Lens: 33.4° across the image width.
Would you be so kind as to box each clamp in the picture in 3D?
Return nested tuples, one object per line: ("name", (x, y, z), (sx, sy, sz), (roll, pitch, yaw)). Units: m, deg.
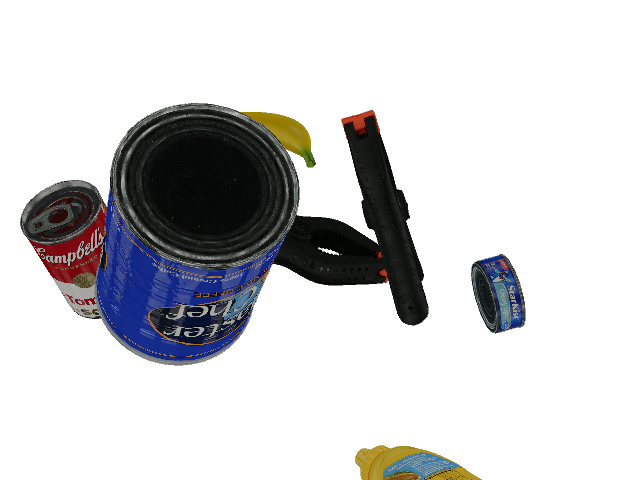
("clamp", (-0.032, 0.005, 1.070), (0.210, 0.036, 0.164), (20, 34, 6))
("clamp", (0.055, -0.016, 0.860), (0.039, 0.171, 0.120), (-21, 21, 2))

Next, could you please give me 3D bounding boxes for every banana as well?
("banana", (-0.094, -0.130, 1.304), (0.198, 0.037, 0.069), (7, 40, 15))

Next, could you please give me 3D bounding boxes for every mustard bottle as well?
("mustard bottle", (0.100, 0.234, 0.973), (0.096, 0.058, 0.192), (-15, 24, -37))

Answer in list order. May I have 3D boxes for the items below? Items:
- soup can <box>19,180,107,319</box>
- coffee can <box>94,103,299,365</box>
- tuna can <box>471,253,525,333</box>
("soup can", (-0.197, 0.009, 0.886), (0.068, 0.068, 0.102), (0, -41, 16))
("coffee can", (-0.077, 0.001, 0.628), (0.102, 0.103, 0.140), (0, -27, -16))
("tuna can", (0.200, 0.061, 1.204), (0.033, 0.086, 0.086), (-14, 2, -6))
